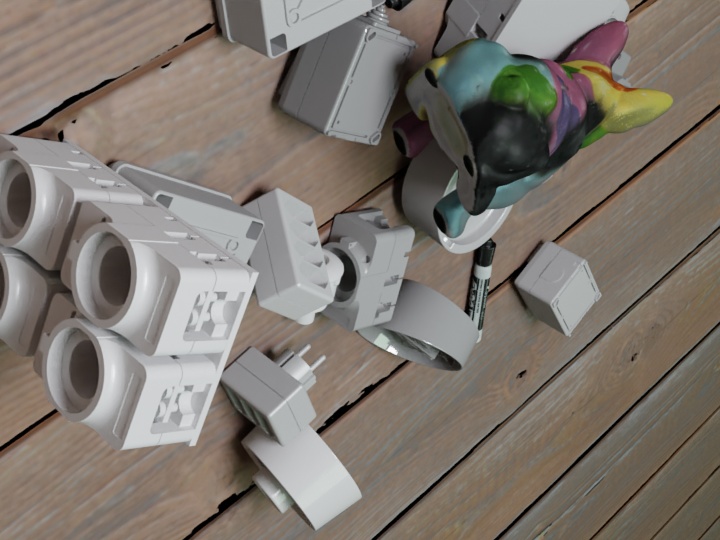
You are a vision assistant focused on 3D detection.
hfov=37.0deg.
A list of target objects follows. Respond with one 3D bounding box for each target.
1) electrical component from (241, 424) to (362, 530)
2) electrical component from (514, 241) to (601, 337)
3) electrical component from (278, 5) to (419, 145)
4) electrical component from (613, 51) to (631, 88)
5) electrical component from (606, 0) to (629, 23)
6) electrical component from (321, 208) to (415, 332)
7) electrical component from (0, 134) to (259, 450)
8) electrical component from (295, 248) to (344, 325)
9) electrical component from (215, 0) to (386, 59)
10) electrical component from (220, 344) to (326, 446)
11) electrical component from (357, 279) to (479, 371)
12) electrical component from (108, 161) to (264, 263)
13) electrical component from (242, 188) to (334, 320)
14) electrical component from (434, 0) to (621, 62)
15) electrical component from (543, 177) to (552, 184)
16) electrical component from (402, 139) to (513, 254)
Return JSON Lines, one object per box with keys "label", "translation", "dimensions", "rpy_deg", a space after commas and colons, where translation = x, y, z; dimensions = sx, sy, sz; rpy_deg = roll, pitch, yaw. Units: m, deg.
{"label": "electrical component", "translation": [-0.056, 0.172, 0.916], "dimensions": [0.060, 0.108, 0.108], "rpy_deg": [-39, 141, -14]}
{"label": "electrical component", "translation": [0.211, 0.021, 1.153], "dimensions": [0.061, 0.061, 0.096], "rpy_deg": [-51, 144, -9]}
{"label": "electrical component", "translation": [-0.009, -0.146, 0.767], "dimensions": [0.062, 0.061, 0.096], "rpy_deg": [3, 115, -53]}
{"label": "electrical component", "translation": [0.230, -0.170, 1.019], "dimensions": [0.047, 0.076, 0.083], "rpy_deg": [13, 106, -52]}
{"label": "electrical component", "translation": [0.199, -0.225, 0.968], "dimensions": [0.077, 0.044, 0.079], "rpy_deg": [-54, 144, -6]}
{"label": "electrical component", "translation": [0.000, 0.000, 0.897], "dimensions": [0.056, 0.050, 0.089], "rpy_deg": [-12, 126, -46]}
{"label": "electrical component", "translation": [-0.154, 0.007, 0.603], "dimensions": [0.060, 0.186, 0.105], "rpy_deg": [2, 114, -51]}
{"label": "electrical component", "translation": [-0.041, 0.015, 0.867], "dimensions": [0.048, 0.048, 0.062], "rpy_deg": [-22, 138, -39]}
{"label": "electrical component", "translation": [-0.040, -0.208, 0.688], "dimensions": [0.109, 0.056, 0.108], "rpy_deg": [-34, 138, -30]}
{"label": "electrical component", "translation": [-0.062, 0.090, 0.879], "dimensions": [0.077, 0.066, 0.047], "rpy_deg": [-42, 142, -21]}
{"label": "electrical component", "translation": [0.055, 0.055, 0.967], "dimensions": [0.064, 0.099, 0.099], "rpy_deg": [-54, 145, -16]}
{"label": "electrical component", "translation": [-0.135, -0.006, 0.727], "dimensions": [0.109, 0.056, 0.108], "rpy_deg": [15, 104, -53]}
{"label": "electrical component", "translation": [-0.070, -0.004, 0.800], "dimensions": [0.076, 0.083, 0.047], "rpy_deg": [-26, 152, 23]}
{"label": "electrical component", "translation": [0.149, -0.227, 0.846], "dimensions": [0.105, 0.060, 0.186], "rpy_deg": [-3, 138, -40]}
{"label": "electrical component", "translation": [0.176, -0.113, 1.026], "dimensions": [0.062, 0.048, 0.048], "rpy_deg": [-36, 140, -37]}
{"label": "electrical component", "translation": [0.083, -0.075, 0.929], "dimensions": [0.108, 0.060, 0.108], "rpy_deg": [-30, 136, -33]}
